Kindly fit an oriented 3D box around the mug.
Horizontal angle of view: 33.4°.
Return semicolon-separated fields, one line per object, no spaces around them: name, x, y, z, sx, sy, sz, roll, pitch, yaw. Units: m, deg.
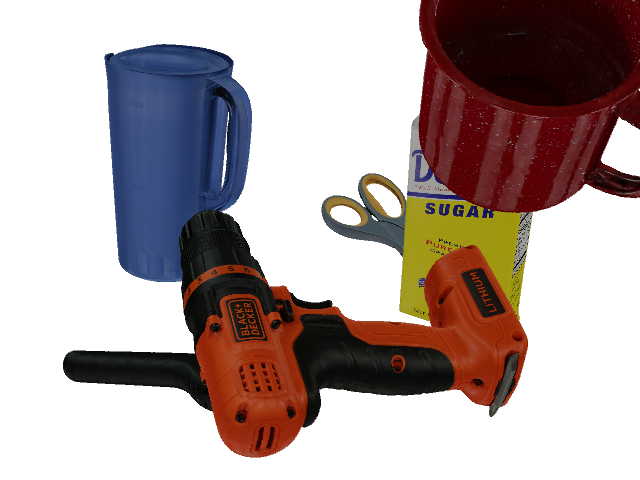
mug;0.093;-0.058;0.438;0.117;0.093;0.081;34;-25;18

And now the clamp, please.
clamp;-0.082;0.100;0.878;0.210;0.036;0.164;11;21;31

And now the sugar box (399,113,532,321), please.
sugar box;0.113;-0.011;0.821;0.093;0.176;0.048;17;39;24

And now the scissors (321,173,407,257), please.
scissors;0.066;0.008;1.030;0.096;0.202;0.016;-11;-42;-13

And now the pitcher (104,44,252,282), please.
pitcher;-0.155;-0.080;1.141;0.145;0.243;0.149;-1;23;-11

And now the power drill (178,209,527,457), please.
power drill;0.013;0.044;0.634;0.187;0.057;0.184;-3;41;-15
